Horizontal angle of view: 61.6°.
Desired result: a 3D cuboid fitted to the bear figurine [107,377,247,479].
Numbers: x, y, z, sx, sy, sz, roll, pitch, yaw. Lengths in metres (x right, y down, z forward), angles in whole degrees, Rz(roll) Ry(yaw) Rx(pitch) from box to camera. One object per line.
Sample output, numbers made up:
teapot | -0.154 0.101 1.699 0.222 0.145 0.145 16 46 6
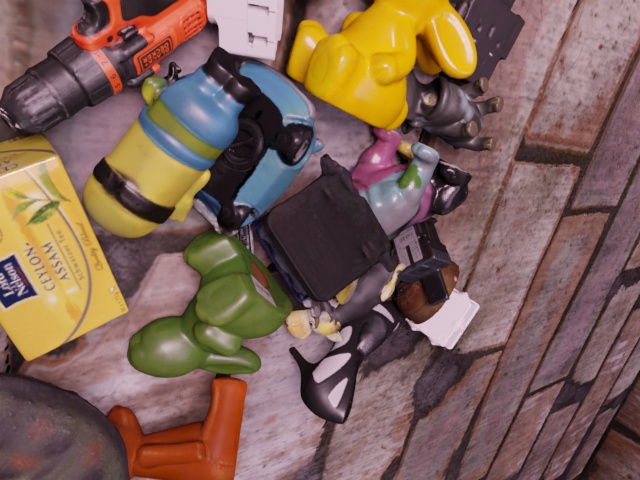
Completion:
bear figurine | -0.190 0.224 0.617 0.196 0.132 0.120 8 148 -3

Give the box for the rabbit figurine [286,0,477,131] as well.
rabbit figurine | 0.070 -0.196 0.509 0.162 0.122 0.173 19 105 -18

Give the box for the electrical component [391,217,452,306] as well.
electrical component | 0.139 0.031 0.747 0.047 0.119 0.075 17 145 -42

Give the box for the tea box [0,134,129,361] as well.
tea box | -0.241 0.007 0.452 0.098 0.068 0.169 -29 133 -23

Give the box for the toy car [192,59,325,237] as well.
toy car | -0.058 -0.084 0.530 0.161 0.109 0.103 -58 159 19

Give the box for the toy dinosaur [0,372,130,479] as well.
toy dinosaur | -0.250 0.178 0.449 0.192 0.131 0.404 -40 127 15

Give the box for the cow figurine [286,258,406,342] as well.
cow figurine | 0.036 0.078 0.714 0.167 0.098 0.068 -46 136 -15

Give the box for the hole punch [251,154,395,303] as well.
hole punch | -0.001 -0.002 0.576 0.116 0.092 0.142 -34 92 -23

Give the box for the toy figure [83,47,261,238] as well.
toy figure | -0.131 -0.080 0.458 0.180 0.082 0.089 -44 168 19

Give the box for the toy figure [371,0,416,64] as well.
toy figure | 0.084 -0.261 0.569 0.154 0.058 0.064 51 42 -45

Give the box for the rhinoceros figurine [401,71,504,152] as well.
rhinoceros figurine | 0.148 -0.160 0.654 0.190 0.112 0.073 8 95 -49

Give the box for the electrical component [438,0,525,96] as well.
electrical component | 0.187 -0.258 0.657 0.115 0.058 0.134 10 110 -46

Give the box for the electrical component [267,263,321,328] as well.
electrical component | -0.033 0.066 0.652 0.045 0.102 0.078 -52 126 -43

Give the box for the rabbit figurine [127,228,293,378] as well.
rabbit figurine | -0.127 0.089 0.597 0.170 0.121 0.159 -34 145 7

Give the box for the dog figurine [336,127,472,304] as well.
dog figurine | 0.074 -0.025 0.681 0.191 0.109 0.219 18 108 -48

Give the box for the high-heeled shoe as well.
high-heeled shoe | 0.071 0.165 0.768 0.249 0.145 0.086 -18 128 -29
